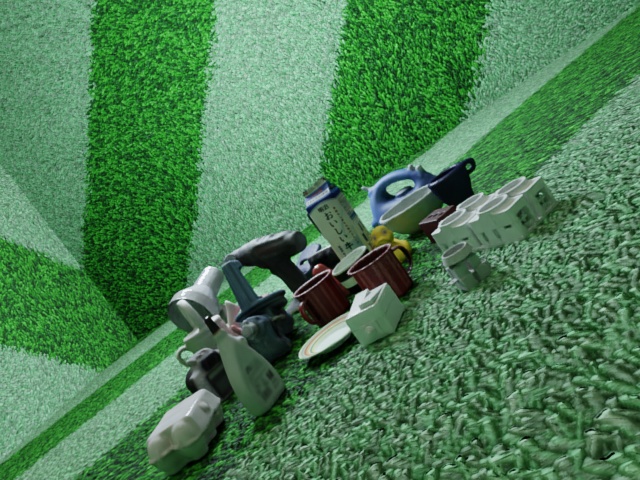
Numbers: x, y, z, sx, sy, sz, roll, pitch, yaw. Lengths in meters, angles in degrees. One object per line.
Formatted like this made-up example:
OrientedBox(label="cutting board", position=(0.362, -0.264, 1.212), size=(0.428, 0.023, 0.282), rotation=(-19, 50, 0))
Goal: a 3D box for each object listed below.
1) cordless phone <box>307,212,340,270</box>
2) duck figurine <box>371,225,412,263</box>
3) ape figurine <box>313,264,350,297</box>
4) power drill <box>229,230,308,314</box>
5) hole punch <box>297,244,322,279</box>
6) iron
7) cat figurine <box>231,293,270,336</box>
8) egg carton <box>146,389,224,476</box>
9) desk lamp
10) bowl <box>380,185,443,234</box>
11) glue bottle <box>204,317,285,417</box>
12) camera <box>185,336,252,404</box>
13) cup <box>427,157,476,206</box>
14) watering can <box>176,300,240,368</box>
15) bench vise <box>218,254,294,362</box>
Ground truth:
OrientedBox(label="cordless phone", position=(0.013, 0.005, 1.458), size=(0.147, 0.185, 0.094), rotation=(-29, 9, 42))
OrientedBox(label="duck figurine", position=(0.144, 0.007, 1.225), size=(0.077, 0.086, 0.104), rotation=(-33, 7, 16))
OrientedBox(label="ape figurine", position=(0.019, 0.091, 1.231), size=(0.078, 0.092, 0.076), rotation=(-40, 8, -35))
OrientedBox(label="power drill", position=(-0.101, 0.079, 1.407), size=(0.229, 0.208, 0.076), rotation=(-31, 8, 33))
OrientedBox(label="hole punch", position=(-0.028, 0.073, 1.596), size=(0.101, 0.091, 0.108), rotation=(-40, 8, -35))
OrientedBox(label="iron", position=(0.230, -0.131, 1.530), size=(0.257, 0.141, 0.119), rotation=(-30, 9, 41))
OrientedBox(label="cat figurine", position=(-0.141, 0.180, 1.292), size=(0.128, 0.118, 0.067), rotation=(-38, 7, -22))
OrientedBox(label="egg carton", position=(-0.218, 0.313, 0.944), size=(0.107, 0.069, 0.150), rotation=(-34, 7, 9))
OrientedBox(label="desk lamp", position=(-0.256, 0.181, 1.441), size=(0.117, 0.213, 0.203), rotation=(-31, 8, 31))
OrientedBox(label="bowl", position=(0.227, -0.063, 1.345), size=(0.167, 0.075, 0.167), rotation=(-35, 7, 5))
OrientedBox(label="glue bottle", position=(-0.127, 0.190, 0.905), size=(0.037, 0.173, 0.078), rotation=(-31, 8, 34))
OrientedBox(label="camera", position=(-0.216, 0.261, 1.163), size=(0.143, 0.101, 0.136), rotation=(-40, 8, -36))
OrientedBox(label="cup", position=(0.304, -0.114, 1.238), size=(0.118, 0.095, 0.091), rotation=(-36, 7, -8))
OrientedBox(label="watering can", position=(-0.256, 0.211, 1.313), size=(0.100, 0.194, 0.173), rotation=(-27, 11, 49))
OrientedBox(label="bench vise", position=(-0.129, 0.126, 1.165), size=(0.121, 0.220, 0.207), rotation=(-36, 7, -7))
